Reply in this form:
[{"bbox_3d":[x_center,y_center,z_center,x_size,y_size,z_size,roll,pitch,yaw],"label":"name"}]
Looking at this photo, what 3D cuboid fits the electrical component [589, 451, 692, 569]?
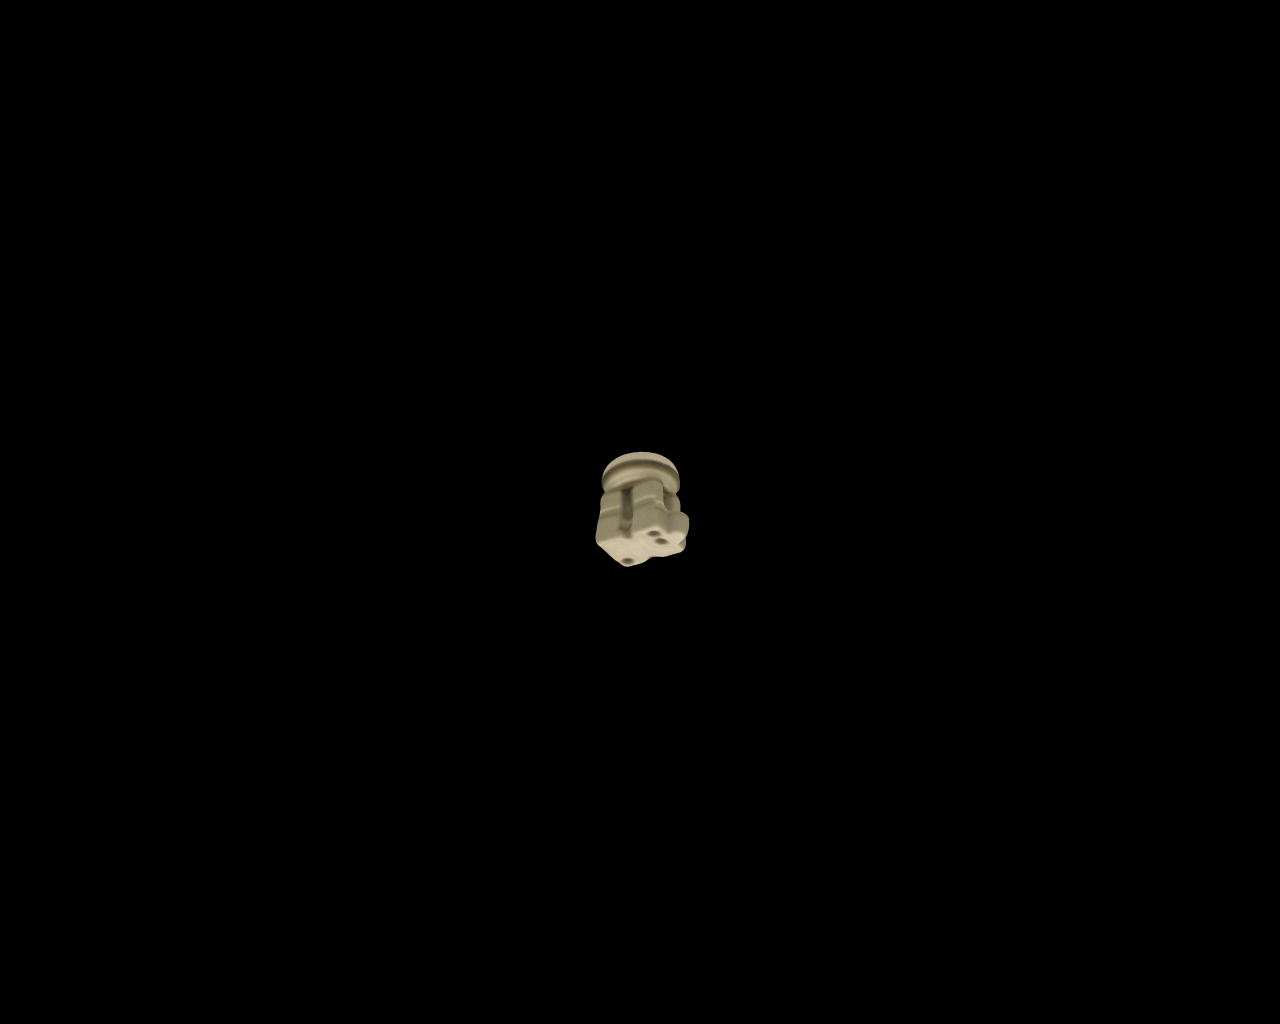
[{"bbox_3d":[0.001,-0.003,0.650,0.066,0.055,0.048,-17,-36,24],"label":"electrical component"}]
